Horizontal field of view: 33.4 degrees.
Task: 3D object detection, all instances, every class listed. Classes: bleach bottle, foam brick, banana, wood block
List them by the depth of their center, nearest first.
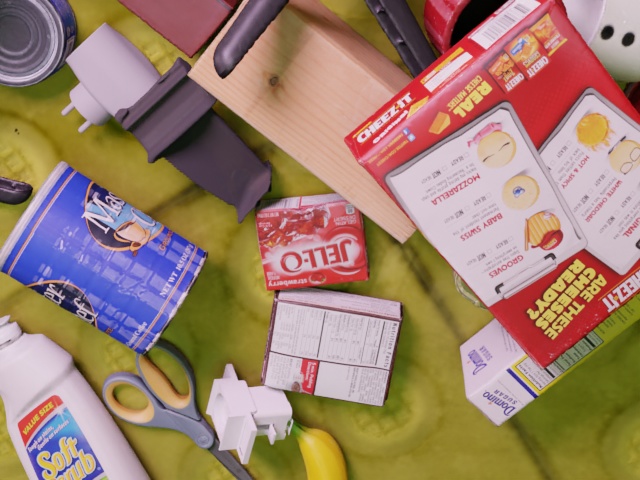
[{"bbox_3d":[-0.108,-0.185,0.811,0.078,0.053,0.051,38,110,-10],"label":"foam brick"},{"bbox_3d":[0.013,-0.105,0.816,0.206,0.090,0.091,38,111,-12],"label":"wood block"},{"bbox_3d":[-0.234,0.183,0.966,0.103,0.068,0.251,-24,106,14],"label":"bleach bottle"},{"bbox_3d":[-0.011,0.252,0.994,0.070,0.037,0.198,14,111,16],"label":"banana"}]

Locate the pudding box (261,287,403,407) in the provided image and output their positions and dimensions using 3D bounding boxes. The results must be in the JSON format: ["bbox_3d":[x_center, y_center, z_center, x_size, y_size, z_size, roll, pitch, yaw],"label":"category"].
[{"bbox_3d":[0.010,0.091,0.924,0.113,0.039,0.090,9,112,-2],"label":"pudding box"}]

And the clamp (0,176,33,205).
[{"bbox_3d":[-0.329,-0.077,0.878,0.171,0.039,0.120,-9,101,9],"label":"clamp"}]

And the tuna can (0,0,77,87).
[{"bbox_3d":[-0.237,-0.164,0.838,0.086,0.033,0.086,1,112,3],"label":"tuna can"}]

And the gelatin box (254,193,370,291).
[{"bbox_3d":[-0.006,0.001,0.892,0.089,0.030,0.073,-5,112,6],"label":"gelatin box"}]

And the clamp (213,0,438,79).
[{"bbox_3d":[0.019,-0.202,0.737,0.164,0.036,0.210,8,90,-20],"label":"clamp"}]

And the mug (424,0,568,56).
[{"bbox_3d":[0.133,-0.166,0.781,0.117,0.081,0.093,-39,118,10],"label":"mug"}]

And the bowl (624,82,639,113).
[{"bbox_3d":[0.311,-0.076,0.827,0.162,0.055,0.162,1,112,3],"label":"bowl"}]

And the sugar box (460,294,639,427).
[{"bbox_3d":[0.195,0.068,0.873,0.048,0.093,0.176,41,110,-12],"label":"sugar box"}]

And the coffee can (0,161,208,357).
[{"bbox_3d":[-0.177,0.016,0.870,0.140,0.102,0.103,33,110,-10],"label":"coffee can"}]

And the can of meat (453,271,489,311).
[{"bbox_3d":[0.148,-0.001,0.852,0.057,0.084,0.102,35,110,-10],"label":"can of meat"}]

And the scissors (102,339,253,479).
[{"bbox_3d":[-0.127,0.181,0.982,0.096,0.016,0.201,-20,109,13],"label":"scissors"}]

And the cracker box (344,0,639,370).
[{"bbox_3d":[0.147,-0.041,0.746,0.164,0.072,0.213,-40,111,8],"label":"cracker box"}]
